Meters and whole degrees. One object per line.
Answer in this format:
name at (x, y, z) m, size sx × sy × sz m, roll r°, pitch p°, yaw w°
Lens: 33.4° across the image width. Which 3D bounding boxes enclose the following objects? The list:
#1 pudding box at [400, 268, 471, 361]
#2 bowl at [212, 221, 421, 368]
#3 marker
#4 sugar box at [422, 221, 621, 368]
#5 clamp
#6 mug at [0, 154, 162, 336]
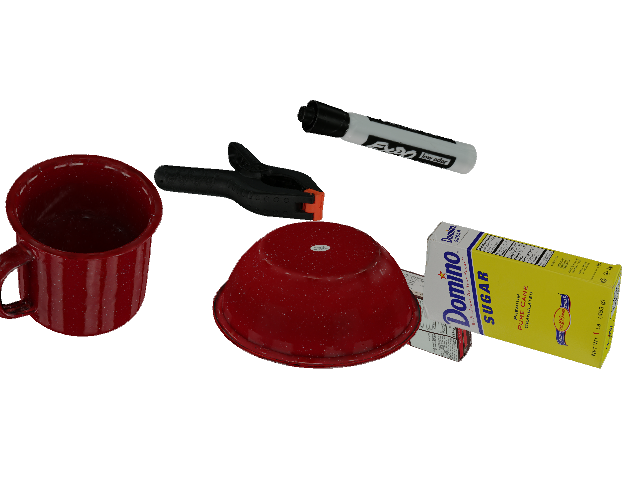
pudding box at (0.116, 0.083, 1.227) m, size 0.114 × 0.090 × 0.039 m, roll 16°, pitch 46°, yaw 27°
bowl at (-0.001, 0.030, 0.811) m, size 0.162 × 0.055 × 0.162 m, roll 2°, pitch 28°, yaw -1°
marker at (0.040, -0.061, 0.633) m, size 0.120 × 0.020 × 0.020 m, roll 12°, pitch -6°, yaw -29°
sugar box at (0.183, 0.049, 0.989) m, size 0.176 × 0.093 × 0.048 m, roll 13°, pitch 33°, yaw 22°
clamp at (-0.075, -0.054, 1.033) m, size 0.120 × 0.039 × 0.172 m, roll -25°, pitch 34°, yaw -37°
mug at (-0.157, 0.011, 0.665) m, size 0.093 × 0.082 × 0.117 m, roll 37°, pitch 48°, yaw 23°
